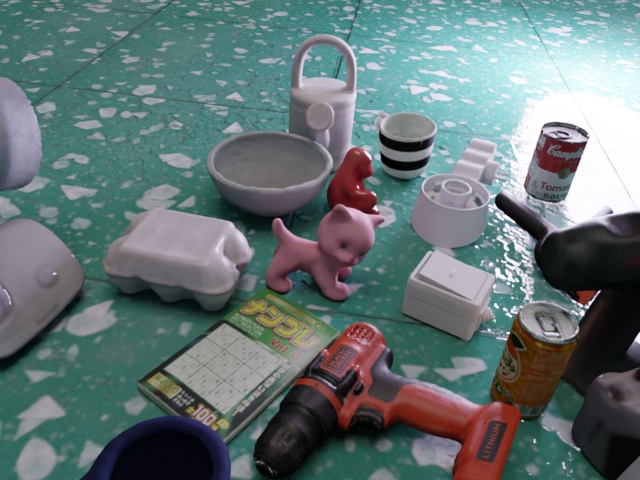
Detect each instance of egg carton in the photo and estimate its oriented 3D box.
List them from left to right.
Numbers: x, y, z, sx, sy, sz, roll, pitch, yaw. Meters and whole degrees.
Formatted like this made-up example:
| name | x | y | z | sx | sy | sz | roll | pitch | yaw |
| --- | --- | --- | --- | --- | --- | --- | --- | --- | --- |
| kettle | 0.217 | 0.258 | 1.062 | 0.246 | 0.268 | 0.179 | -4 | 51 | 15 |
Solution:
| name | x | y | z | sx | sy | sz | roll | pitch | yaw |
| --- | --- | --- | --- | --- | --- | --- | --- | --- | --- |
| egg carton | -0.156 | 0.020 | 0.639 | 0.150 | 0.069 | 0.107 | 10 | 37 | 7 |

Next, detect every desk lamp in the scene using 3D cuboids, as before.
| name | x | y | z | sx | sy | sz | roll | pitch | yaw |
| --- | --- | --- | --- | --- | --- | --- | --- | --- | --- |
| desk lamp | -0.385 | -0.046 | 0.580 | 0.117 | 0.214 | 0.204 | 24 | 41 | 24 |

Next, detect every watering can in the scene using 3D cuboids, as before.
| name | x | y | z | sx | sy | sz | roll | pitch | yaw |
| --- | --- | --- | --- | --- | --- | --- | --- | --- | --- |
| watering can | 0.006 | -0.203 | 0.851 | 0.101 | 0.194 | 0.172 | -9 | 39 | -17 |

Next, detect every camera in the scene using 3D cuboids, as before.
| name | x | y | z | sx | sy | sz | roll | pitch | yaw |
| --- | --- | --- | --- | --- | --- | --- | --- | --- | --- |
| camera | 0.315 | 0.163 | 0.475 | 0.143 | 0.101 | 0.136 | -9 | 39 | -18 |

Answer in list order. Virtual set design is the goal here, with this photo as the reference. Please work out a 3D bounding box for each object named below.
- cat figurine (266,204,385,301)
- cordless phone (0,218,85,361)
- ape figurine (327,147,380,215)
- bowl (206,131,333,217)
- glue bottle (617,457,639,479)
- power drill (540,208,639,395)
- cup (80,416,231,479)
| name | x | y | z | sx | sy | sz | roll | pitch | yaw |
| --- | --- | --- | --- | --- | --- | --- | --- | --- | --- |
| cat figurine | 0.006 | 0.002 | 0.640 | 0.127 | 0.118 | 0.067 | 6 | 37 | 2 |
| cordless phone | -0.309 | 0.008 | 0.540 | 0.094 | 0.185 | 0.148 | 13 | 38 | 11 |
| ape figurine | 0.049 | -0.082 | 0.780 | 0.076 | 0.092 | 0.078 | 6 | 37 | 2 |
| bowl | -0.068 | -0.081 | 0.779 | 0.167 | 0.075 | 0.167 | 3 | 37 | -2 |
| glue bottle | 0.264 | 0.161 | 0.411 | 0.078 | 0.173 | 0.037 | -5 | 38 | -12 |
| power drill | 0.309 | 0.052 | 0.532 | 0.229 | 0.208 | 0.075 | 1 | 37 | -5 |
| cup | -0.119 | 0.189 | 0.396 | 0.118 | 0.095 | 0.091 | -8 | 39 | -16 |
